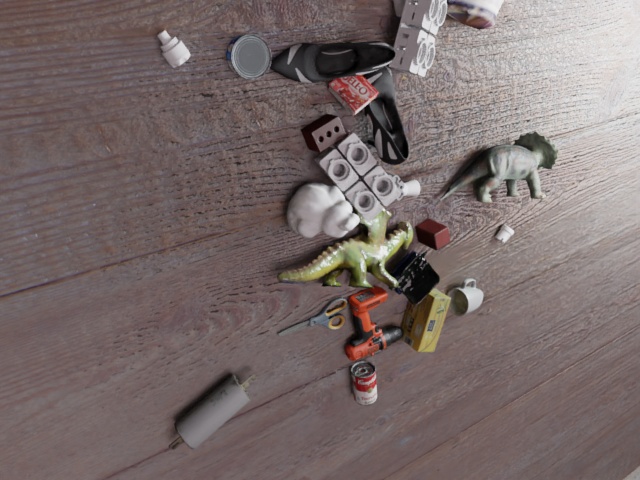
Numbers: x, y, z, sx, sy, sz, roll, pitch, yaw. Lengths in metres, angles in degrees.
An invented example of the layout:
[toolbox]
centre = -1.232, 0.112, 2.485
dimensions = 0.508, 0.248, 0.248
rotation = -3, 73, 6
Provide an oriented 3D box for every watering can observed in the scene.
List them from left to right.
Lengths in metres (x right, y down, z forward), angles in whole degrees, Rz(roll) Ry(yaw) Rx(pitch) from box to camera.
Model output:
[watering can]
centre = 0.415, -0.620, 1.240
dimensions = 0.347, 0.105, 0.222
rotation = 3, 107, -34

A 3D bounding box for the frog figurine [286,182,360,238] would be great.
[frog figurine]
centre = 0.003, -0.058, 1.148
dimensions = 0.138, 0.161, 0.120
rotation = -40, 123, -13

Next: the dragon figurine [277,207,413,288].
[dragon figurine]
centre = 0.087, 0.003, 1.281
dimensions = 0.409, 0.122, 0.244
rotation = 8, 86, -35
